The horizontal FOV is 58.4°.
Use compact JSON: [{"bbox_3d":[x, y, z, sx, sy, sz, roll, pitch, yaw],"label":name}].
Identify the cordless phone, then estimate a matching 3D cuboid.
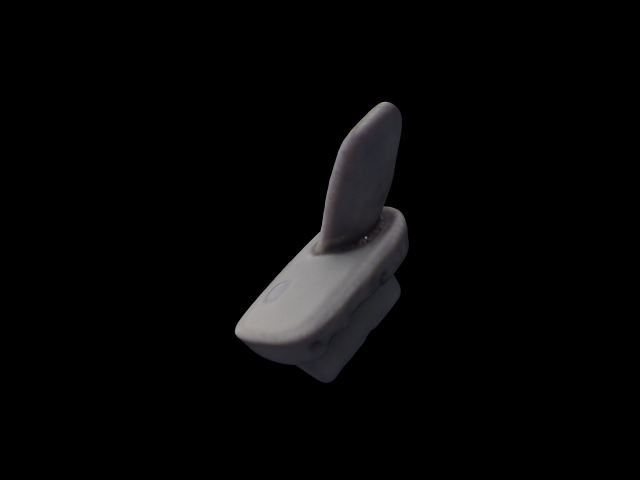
[{"bbox_3d":[0.004,0.001,0.400,0.094,0.185,0.148,27,57,20],"label":"cordless phone"}]
